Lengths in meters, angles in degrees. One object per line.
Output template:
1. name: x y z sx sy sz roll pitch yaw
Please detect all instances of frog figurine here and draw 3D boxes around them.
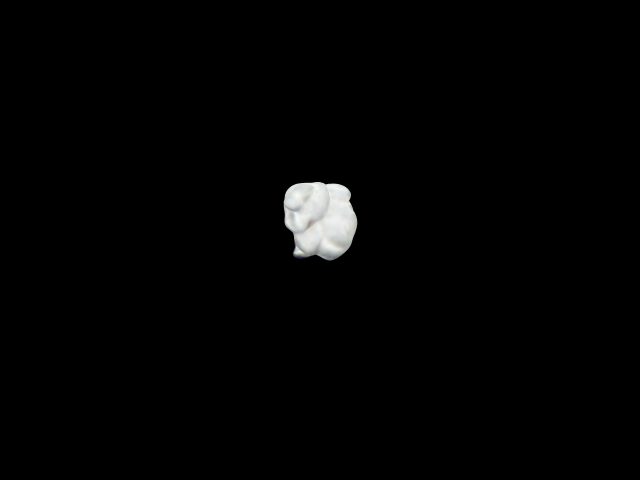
1. frog figurine: 0.003 -0.043 0.850 0.123 0.139 0.156 33 -24 17
